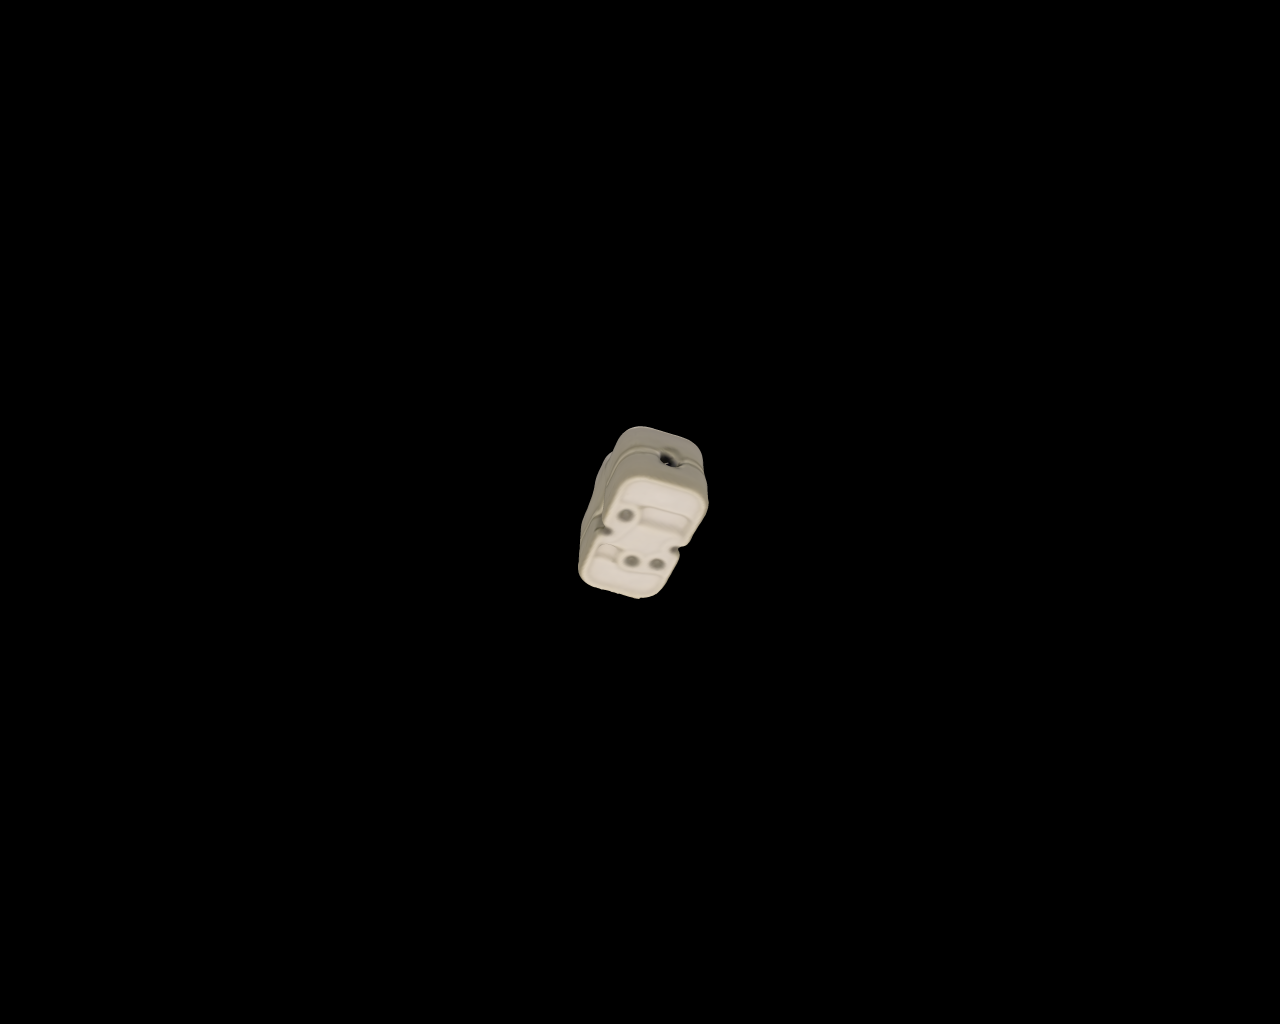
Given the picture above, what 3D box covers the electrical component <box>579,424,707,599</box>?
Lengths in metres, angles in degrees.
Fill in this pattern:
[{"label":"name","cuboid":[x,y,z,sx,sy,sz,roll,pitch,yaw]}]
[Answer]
[{"label":"electrical component","cuboid":[0.001,-0.003,0.650,0.054,0.095,0.059,16,40,-13]}]
